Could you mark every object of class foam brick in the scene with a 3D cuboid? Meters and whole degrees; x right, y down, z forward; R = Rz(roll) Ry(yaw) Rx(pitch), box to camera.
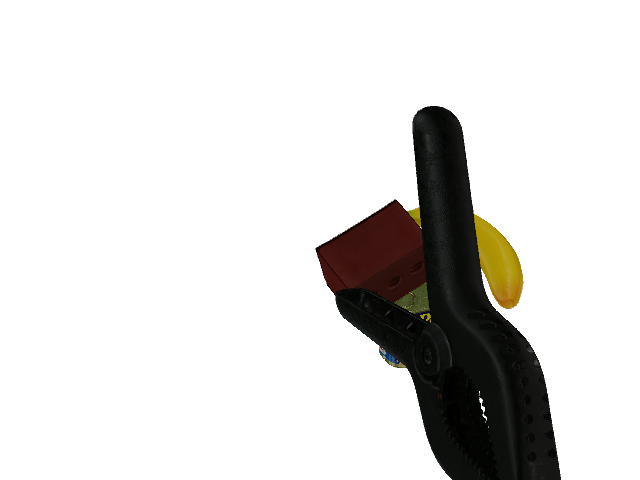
[{"bbox_3d":[0.044,0.017,0.838,0.078,0.051,0.053,-32,-36,-11],"label":"foam brick"}]

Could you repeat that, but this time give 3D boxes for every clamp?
[{"bbox_3d":[0.070,0.046,0.542,0.036,0.165,0.210,-6,45,-23],"label":"clamp"}]

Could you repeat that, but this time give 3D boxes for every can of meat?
[{"bbox_3d":[0.122,0.102,1.310,0.101,0.084,0.057,-10,30,-26],"label":"can of meat"}]

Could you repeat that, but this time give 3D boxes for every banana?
[{"bbox_3d":[0.154,0.008,1.087,0.069,0.037,0.198,-34,39,-14],"label":"banana"}]
